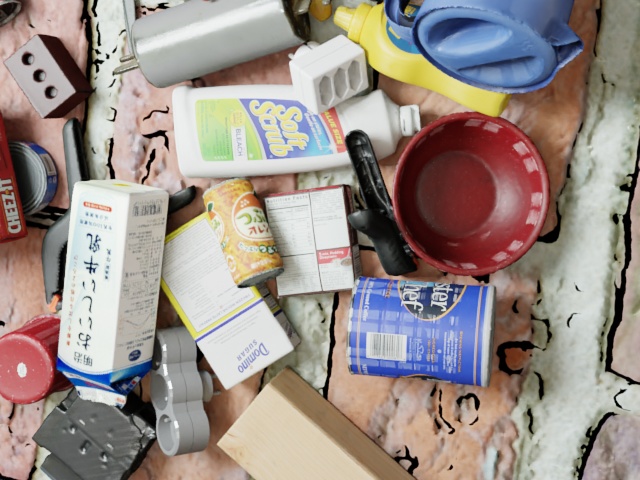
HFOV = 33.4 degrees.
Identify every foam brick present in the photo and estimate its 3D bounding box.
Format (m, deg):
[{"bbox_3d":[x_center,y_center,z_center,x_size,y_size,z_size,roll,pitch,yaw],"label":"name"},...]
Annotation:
[{"bbox_3d":[-0.294,-0.178,1.160,0.053,0.051,0.078,-36,89,14],"label":"foam brick"}]

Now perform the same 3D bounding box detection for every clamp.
[{"bbox_3d":[0.061,-0.013,1.057,0.039,0.120,0.171,-13,130,21],"label":"clamp"},{"bbox_3d":[-0.239,-0.010,1.177,0.164,0.036,0.210,23,99,7],"label":"clamp"}]

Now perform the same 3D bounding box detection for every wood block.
[{"bbox_3d":[0.006,0.242,1.128,0.206,0.090,0.091,41,103,5],"label":"wood block"}]

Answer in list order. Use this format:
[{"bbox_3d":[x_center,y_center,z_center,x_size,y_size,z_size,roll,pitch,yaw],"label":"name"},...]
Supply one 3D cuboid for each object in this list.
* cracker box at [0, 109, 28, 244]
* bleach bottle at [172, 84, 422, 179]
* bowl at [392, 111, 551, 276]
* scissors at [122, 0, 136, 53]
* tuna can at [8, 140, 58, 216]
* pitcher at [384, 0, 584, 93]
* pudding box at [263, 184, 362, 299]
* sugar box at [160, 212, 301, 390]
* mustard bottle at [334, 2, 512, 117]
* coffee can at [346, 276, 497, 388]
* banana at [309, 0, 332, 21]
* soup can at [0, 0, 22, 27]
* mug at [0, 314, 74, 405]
[{"bbox_3d":[-0.434,-0.063,1.171,0.214,0.072,0.164,-9,96,28],"label":"cracker box"},{"bbox_3d":[-0.022,-0.121,1.104,0.251,0.068,0.102,-5,92,10],"label":"bleach bottle"},{"bbox_3d":[0.144,-0.046,1.065,0.162,0.055,0.162,0,92,-10],"label":"bowl"},{"bbox_3d":[-0.227,-0.304,1.148,0.096,0.016,0.202,12,99,12],"label":"scissors"},{"bbox_3d":[-0.337,-0.069,1.192,0.086,0.033,0.086,2,97,12],"label":"tuna can"},{"bbox_3d":[0.171,-0.268,0.973,0.149,0.145,0.242,26,71,-17],"label":"pitcher"},{"bbox_3d":[-0.007,0.001,1.127,0.090,0.039,0.113,-6,93,14],"label":"pudding box"},{"bbox_3d":[-0.106,0.063,1.153,0.093,0.048,0.176,-32,92,14],"label":"sugar box"},{"bbox_3d":[0.104,-0.190,1.053,0.192,0.096,0.058,22,140,10],"label":"mustard bottle"},{"bbox_3d":[0.105,0.092,1.081,0.140,0.102,0.103,4,98,12],"label":"coffee can"},{"bbox_3d":[-0.008,-0.325,1.082,0.070,0.037,0.198,15,103,28],"label":"banana"},{"bbox_3d":[-0.379,-0.283,1.157,0.068,0.068,0.102,-30,89,14],"label":"soup can"},{"bbox_3d":[-0.326,0.140,1.191,0.117,0.081,0.093,-29,90,14],"label":"mug"}]
